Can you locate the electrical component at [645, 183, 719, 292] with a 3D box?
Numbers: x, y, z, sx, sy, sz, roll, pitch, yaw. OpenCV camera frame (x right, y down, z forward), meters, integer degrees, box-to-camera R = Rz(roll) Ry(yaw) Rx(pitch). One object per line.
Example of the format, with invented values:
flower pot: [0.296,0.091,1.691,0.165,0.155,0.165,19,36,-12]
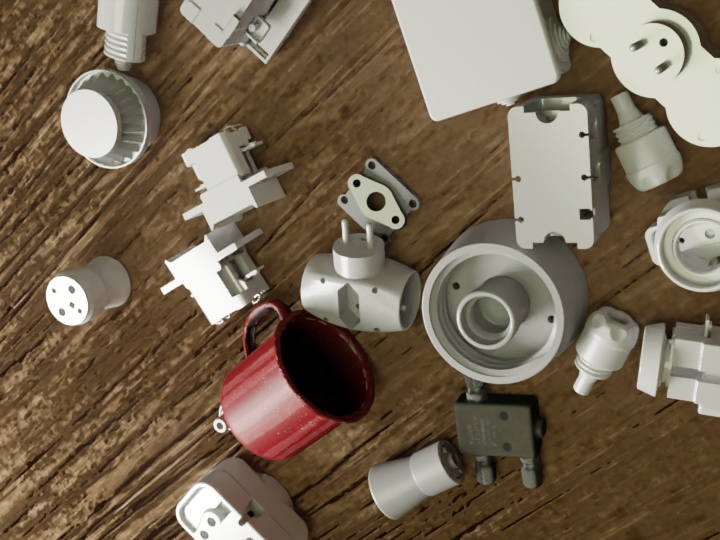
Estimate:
electrical component: [0.213,-0.019,0.657,0.078,0.057,0.058,-15,99,28]

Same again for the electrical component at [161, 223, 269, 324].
electrical component: [-0.107,0.004,0.824,0.081,0.042,0.063,-29,94,30]

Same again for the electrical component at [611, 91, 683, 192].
electrical component: [0.174,-0.082,0.668,0.035,0.035,0.061,-26,91,29]

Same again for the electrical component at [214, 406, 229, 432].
electrical component: [-0.094,0.109,0.840,0.035,0.061,0.035,8,110,23]

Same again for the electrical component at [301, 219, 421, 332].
electrical component: [0.000,0.000,0.767,0.077,0.043,0.079,10,123,22]

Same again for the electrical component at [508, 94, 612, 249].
electrical component: [0.128,-0.064,0.683,0.050,0.056,0.089,1,106,25]

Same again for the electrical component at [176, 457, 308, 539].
electrical component: [-0.092,0.202,0.871,0.095,0.059,0.053,44,119,7]

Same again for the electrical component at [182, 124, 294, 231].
electrical component: [-0.096,-0.070,0.796,0.081,0.042,0.063,-25,91,29]

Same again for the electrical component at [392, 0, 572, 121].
electrical component: [0.079,-0.151,0.682,0.100,0.048,0.099,-15,100,28]

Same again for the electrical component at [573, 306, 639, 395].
electrical component: [0.160,0.057,0.719,0.035,0.035,0.061,28,119,15]

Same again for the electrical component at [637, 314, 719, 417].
electrical component: [0.209,0.060,0.692,0.055,0.048,0.066,8,110,15]

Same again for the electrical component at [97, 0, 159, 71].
electrical component: [-0.171,-0.187,0.792,0.043,0.043,0.081,18,113,19]

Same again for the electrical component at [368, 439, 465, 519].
electrical component: [0.045,0.154,0.802,0.065,0.044,0.044,-30,92,25]

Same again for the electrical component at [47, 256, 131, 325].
electrical component: [-0.221,0.017,0.875,0.045,0.055,0.045,8,109,23]

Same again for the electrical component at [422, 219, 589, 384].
electrical component: [0.094,0.025,0.725,0.108,0.060,0.108,8,110,23]

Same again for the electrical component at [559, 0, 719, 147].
electrical component: [0.174,-0.127,0.631,0.138,0.074,0.052,45,119,6]

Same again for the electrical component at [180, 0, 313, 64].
electrical component: [-0.065,-0.209,0.723,0.079,0.063,0.121,44,119,7]
